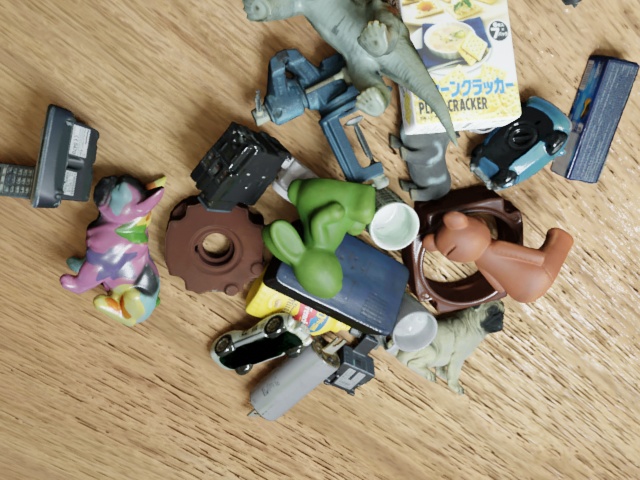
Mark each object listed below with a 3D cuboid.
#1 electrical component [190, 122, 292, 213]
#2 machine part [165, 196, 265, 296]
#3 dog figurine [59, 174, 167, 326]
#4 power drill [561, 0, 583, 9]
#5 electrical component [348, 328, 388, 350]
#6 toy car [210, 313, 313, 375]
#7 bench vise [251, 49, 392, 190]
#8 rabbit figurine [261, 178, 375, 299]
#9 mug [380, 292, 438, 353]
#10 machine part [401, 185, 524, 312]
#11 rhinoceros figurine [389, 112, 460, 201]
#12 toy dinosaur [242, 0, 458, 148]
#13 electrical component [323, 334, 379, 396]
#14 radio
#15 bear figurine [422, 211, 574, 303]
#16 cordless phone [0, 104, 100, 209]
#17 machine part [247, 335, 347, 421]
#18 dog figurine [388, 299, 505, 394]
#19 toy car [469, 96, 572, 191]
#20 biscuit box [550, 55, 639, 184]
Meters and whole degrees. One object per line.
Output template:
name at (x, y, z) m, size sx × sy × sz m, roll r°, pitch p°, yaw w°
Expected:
electrical component at (-0.121, -0.099, 0.794) m, size 0.134 × 0.115 × 0.058 m, roll -48°, pitch 68°, yaw 20°
machine part at (-0.172, 0.009, 0.888) m, size 0.179 × 0.056 × 0.179 m, roll -3°, pitch 111°, yaw -7°
dog figurine at (-0.292, 0.004, 0.841) m, size 0.191 × 0.108 × 0.219 m, roll 39°, pitch 99°, yaw -20°
power drill at (0.293, -0.425, 0.738) m, size 0.207 × 0.086 × 0.231 m, roll -24°, pitch 109°, yaw -24°
electrical component at (0.103, 0.173, 1.018) m, size 0.094 × 0.021 × 0.063 m, roll 23°, pitch 107°, yaw -16°
toy car at (-0.105, 0.180, 0.940) m, size 0.202 × 0.056 × 0.073 m, roll -24°, pitch 123°, yaw 25°
bench vise at (0.023, -0.176, 0.798) m, size 0.224 × 0.129 × 0.240 m, roll -28°, pitch 97°, yaw -16°
rabbit figurine at (-0.002, -0.002, 0.792) m, size 0.159 × 0.121 × 0.170 m, roll 12°, pitch 78°, yaw -15°
mug at (0.148, 0.146, 0.967) m, size 0.081 × 0.107 × 0.109 m, roll 27°, pitch 109°, yaw -21°
machine part at (0.249, 0.017, 0.943) m, size 0.201 × 0.087 × 0.201 m, roll -12°, pitch 112°, yaw -4°
rhinoceros figurine at (0.174, -0.153, 0.867) m, size 0.112 × 0.073 × 0.190 m, roll -11°, pitch 113°, yaw -3°
toy dinosaur at (0.044, -0.293, 0.708) m, size 0.404 × 0.192 × 0.131 m, roll 43°, pitch 135°, yaw -14°
electrical component at (0.067, 0.234, 1.009) m, size 0.075 × 0.048 × 0.119 m, roll 30°, pitch 122°, yaw -20°
radio at (0.033, 0.061, 0.906) m, size 0.229 × 0.073 × 0.131 m, roll 28°, pitch 73°, yaw -20°
bear figurine at (0.275, 0.010, 0.851) m, size 0.196 × 0.132 × 0.120 m, roll 34°, pitch 143°, yaw 9°
cordless phone at (-0.427, -0.122, 0.781) m, size 0.184 × 0.088 × 0.146 m, roll 7°, pitch 88°, yaw 21°
machine part at (-0.048, 0.254, 0.989) m, size 0.243 × 0.079 × 0.079 m, roll -42°, pitch 113°, yaw 16°
dog figurine at (0.238, 0.164, 1.006) m, size 0.172 × 0.121 × 0.190 m, roll 26°, pitch 93°, yaw -23°
toy car at (0.332, -0.143, 0.882) m, size 0.161 × 0.109 × 0.102 m, roll -46°, pitch 144°, yaw 13°
biscuit box at (0.459, -0.201, 0.900) m, size 0.063 × 0.059 × 0.202 m, roll 8°, pitch 111°, yaw -11°
